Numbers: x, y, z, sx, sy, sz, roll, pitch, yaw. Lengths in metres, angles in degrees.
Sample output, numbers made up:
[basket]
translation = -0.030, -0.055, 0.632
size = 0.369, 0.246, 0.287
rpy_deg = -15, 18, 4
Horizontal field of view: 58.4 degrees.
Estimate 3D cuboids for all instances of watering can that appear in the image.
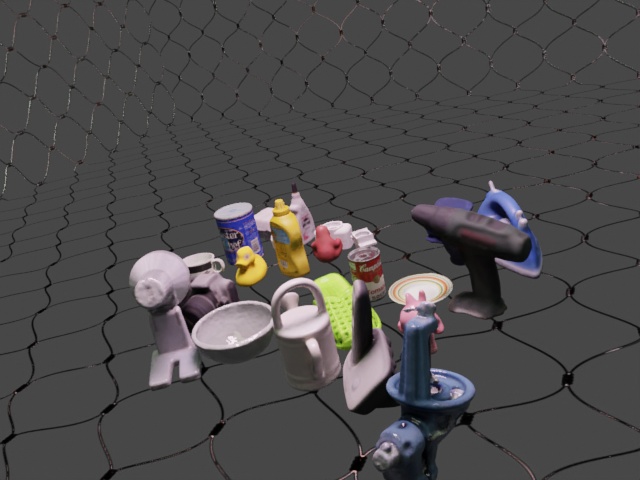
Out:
[watering can]
translation = -0.033, 0.152, 0.993
size = 0.101, 0.194, 0.172
rpy_deg = -27, 28, -31

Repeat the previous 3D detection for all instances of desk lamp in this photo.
[desk lamp]
translation = -0.301, 0.143, 1.116
size = 0.118, 0.214, 0.203
rpy_deg = -15, 24, -7

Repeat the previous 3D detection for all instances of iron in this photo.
[iron]
translation = 0.421, -0.032, 1.261
size = 0.118, 0.142, 0.258
rpy_deg = -13, 23, -1

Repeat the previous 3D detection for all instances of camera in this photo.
[camera]
translation = -0.270, 0.136, 1.261
size = 0.142, 0.101, 0.137
rpy_deg = -3, 25, 21

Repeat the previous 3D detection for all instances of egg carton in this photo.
[egg carton]
translation = -0.133, -0.044, 1.643
size = 0.149, 0.069, 0.107
rpy_deg = 7, 30, 37

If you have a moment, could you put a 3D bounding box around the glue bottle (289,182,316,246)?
[glue bottle]
translation = -0.055, -0.073, 1.542
size = 0.037, 0.173, 0.078
rpy_deg = 4, 28, 32

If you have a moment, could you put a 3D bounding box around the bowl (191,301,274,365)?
[bowl]
translation = -0.160, 0.191, 1.115
size = 0.167, 0.075, 0.167
rpy_deg = -10, 23, 5

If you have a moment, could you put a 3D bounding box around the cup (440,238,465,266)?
[cup]
translation = 0.304, 0.005, 1.291
size = 0.092, 0.095, 0.117
rpy_deg = -29, 29, -35

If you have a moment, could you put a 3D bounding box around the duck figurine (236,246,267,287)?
[duck figurine]
translation = -0.176, 0.056, 1.416
size = 0.077, 0.086, 0.105
rpy_deg = -2, 25, 22

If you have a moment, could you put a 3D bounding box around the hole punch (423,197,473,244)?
[hole punch]
translation = 0.318, -0.046, 1.407
size = 0.108, 0.091, 0.101
rpy_deg = 10, 32, 41

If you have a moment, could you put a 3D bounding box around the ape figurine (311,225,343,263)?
[ape figurine]
translation = 0.013, 0.005, 1.434
size = 0.077, 0.092, 0.076
rpy_deg = -3, 25, 20

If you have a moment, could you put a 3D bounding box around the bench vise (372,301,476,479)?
[bench vise]
translation = 0.139, 0.206, 0.756
size = 0.121, 0.220, 0.208
rpy_deg = -3, 25, 20

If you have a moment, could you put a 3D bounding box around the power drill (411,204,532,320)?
[power drill]
translation = 0.283, 0.038, 1.083
size = 0.228, 0.209, 0.076
rpy_deg = 8, 31, 39

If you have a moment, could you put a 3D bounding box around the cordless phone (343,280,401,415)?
[cordless phone]
translation = 0.071, 0.169, 0.917
size = 0.094, 0.185, 0.147
rpy_deg = -12, 23, 0

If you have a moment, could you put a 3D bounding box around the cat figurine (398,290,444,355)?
[cat figurine]
translation = 0.176, 0.139, 1.019
size = 0.067, 0.118, 0.128
rpy_deg = -3, 25, 21
